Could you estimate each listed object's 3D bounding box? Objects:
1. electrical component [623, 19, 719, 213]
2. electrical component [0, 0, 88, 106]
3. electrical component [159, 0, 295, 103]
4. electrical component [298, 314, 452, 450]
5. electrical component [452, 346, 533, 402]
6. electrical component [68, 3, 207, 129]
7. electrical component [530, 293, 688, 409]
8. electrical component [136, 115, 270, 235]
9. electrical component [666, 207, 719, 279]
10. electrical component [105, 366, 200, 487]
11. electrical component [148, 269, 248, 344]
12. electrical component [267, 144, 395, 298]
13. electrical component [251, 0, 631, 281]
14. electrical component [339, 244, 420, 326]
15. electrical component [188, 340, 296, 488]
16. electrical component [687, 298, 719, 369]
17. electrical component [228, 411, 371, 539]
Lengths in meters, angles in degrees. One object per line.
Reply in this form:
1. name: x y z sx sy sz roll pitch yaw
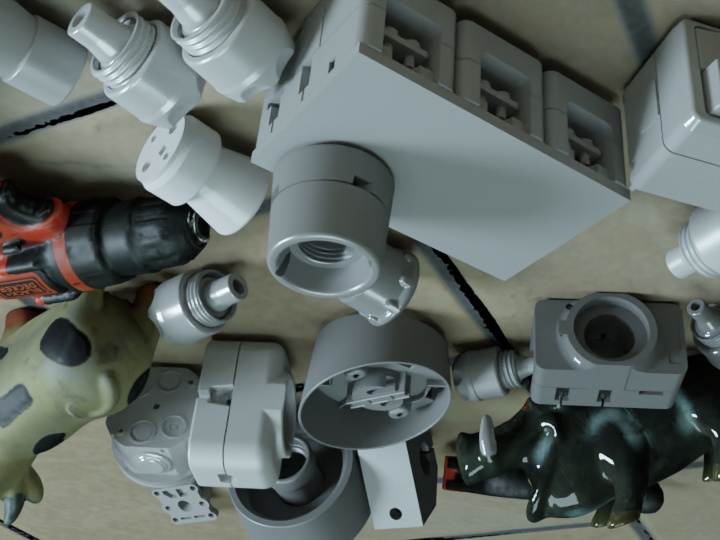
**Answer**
1. electrical component: 0.176 -0.065 0.483 0.096 0.061 0.061 14 145 -12
2. electrical component: -0.159 -0.103 0.492 0.065 0.044 0.044 26 141 -36
3. electrical component: -0.062 -0.106 0.471 0.043 0.043 0.062 -20 138 33
4. electrical component: 0.012 0.074 0.712 0.099 0.064 0.099 4 146 3
5. electrical component: 0.094 0.067 0.717 0.061 0.035 0.035 -13 142 22
6. electrical component: -0.103 -0.096 0.492 0.043 0.043 0.062 -23 136 36
7. electrical component: 0.153 0.050 0.669 0.089 0.050 0.055 2 147 6
8. electrical component: -0.081 -0.050 0.557 0.055 0.045 0.045 32 138 -33
9. electrical component: 0.191 -0.016 0.572 0.043 0.043 0.062 22 145 -23
10. electrical component: -0.143 0.112 0.778 0.080 0.080 0.051 2 141 5
11. electrical component: -0.097 0.019 0.665 0.062 0.043 0.043 -22 137 34
12. electrical component: -0.014 -0.020 0.475 0.055 0.047 0.055 4 146 2
13. electrical component: 0.039 -0.065 0.501 0.150 0.061 0.089 24 142 -25
14. electrical component: 0.000 0.000 0.622 0.062 0.048 0.048 30 139 -22
15. electrical component: -0.077 0.098 0.732 0.059 0.095 0.053 1 146 6
16. electrical component: 0.218 0.037 0.654 0.035 0.035 0.061 -22 135 35
17. electrical component: -0.047 0.157 0.810 0.108 0.108 0.060 -5 139 16
